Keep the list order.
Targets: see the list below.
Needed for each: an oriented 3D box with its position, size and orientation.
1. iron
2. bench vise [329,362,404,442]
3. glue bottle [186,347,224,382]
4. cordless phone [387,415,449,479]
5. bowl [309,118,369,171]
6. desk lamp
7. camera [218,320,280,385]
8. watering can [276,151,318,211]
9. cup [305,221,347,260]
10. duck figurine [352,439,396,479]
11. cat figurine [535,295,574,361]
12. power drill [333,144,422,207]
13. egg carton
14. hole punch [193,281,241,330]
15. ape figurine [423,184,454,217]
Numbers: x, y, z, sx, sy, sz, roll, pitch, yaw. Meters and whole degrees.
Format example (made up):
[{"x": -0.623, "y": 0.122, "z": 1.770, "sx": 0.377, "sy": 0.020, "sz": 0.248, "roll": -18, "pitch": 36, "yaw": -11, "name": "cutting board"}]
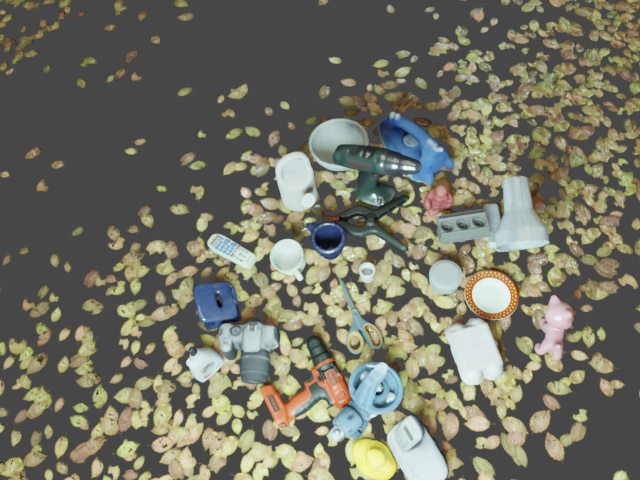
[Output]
[{"x": 0.246, "y": -0.276, "z": 1.563, "sx": 0.119, "sy": 0.141, "sz": 0.257, "roll": -39, "pitch": 67, "yaw": -13, "name": "iron"}, {"x": 0.106, "y": 0.346, "z": 1.225, "sx": 0.121, "sy": 0.220, "sz": 0.207, "roll": 21, "pitch": 68, "yaw": 15, "name": "bench vise"}, {"x": -0.275, "y": 0.277, "z": 1.321, "sx": 0.037, "sy": 0.173, "sz": 0.078, "roll": 38, "pitch": 73, "yaw": 21, "name": "glue bottle"}, {"x": 0.207, "y": 0.438, "z": 1.190, "sx": 0.094, "sy": 0.185, "sz": 0.147, "roll": -31, "pitch": 65, "yaw": -10, "name": "cordless phone"}, {"x": 0.054, "y": -0.255, "z": 1.607, "sx": 0.167, "sy": 0.075, "sz": 0.167, "roll": -2, "pitch": 64, "yaw": 4, "name": "bowl"}, {"x": 0.467, "y": -0.046, "z": 1.389, "sx": 0.118, "sy": 0.214, "sz": 0.203, "roll": -4, "pitch": 63, "yaw": 4, "name": "desk lamp"}, {"x": -0.171, "y": 0.267, "z": 1.357, "sx": 0.143, "sy": 0.101, "sz": 0.137, "roll": -2, "pitch": 64, "yaw": 4, "name": "camera"}, {"x": -0.059, "y": -0.160, "z": 1.504, "sx": 0.172, "sy": 0.194, "sz": 0.101, "roll": 40, "pitch": 73, "yaw": 21, "name": "watering can"}, {"x": 0.014, "y": 0.005, "z": 1.472, "sx": 0.117, "sy": 0.095, "sz": 0.092, "roll": 32, "pitch": 71, "yaw": 19, "name": "cup"}, {"x": 0.116, "y": 0.471, "z": 1.238, "sx": 0.104, "sy": 0.086, "sz": 0.077, "roll": 33, "pitch": 71, "yaw": 19, "name": "duck figurine"}, {"x": 0.545, "y": 0.198, "z": 1.315, "sx": 0.067, "sy": 0.118, "sz": 0.128, "roll": 11, "pitch": 65, "yaw": 11, "name": "cat figurine"}, {"x": 0.148, "y": -0.170, "z": 1.482, "sx": 0.229, "sy": 0.208, "sz": 0.076, "roll": 18, "pitch": 67, "yaw": 14, "name": "power drill"}, {"x": 0.359, "y": 0.258, "z": 1.329, "sx": 0.107, "sy": 0.069, "sz": 0.150, "roll": -15, "pitch": 63, "yaw": -2, "name": "egg carton"}, {"x": -0.256, "y": 0.156, "z": 1.425, "sx": 0.101, "sy": 0.091, "sz": 0.108, "roll": -17, "pitch": 63, "yaw": -3, "name": "hole punch"}, {"x": 0.313, "y": -0.113, "z": 1.504, "sx": 0.077, "sy": 0.092, "sz": 0.076, "roll": 9, "pitch": 65, "yaw": 10, "name": "ape figurine"}]
